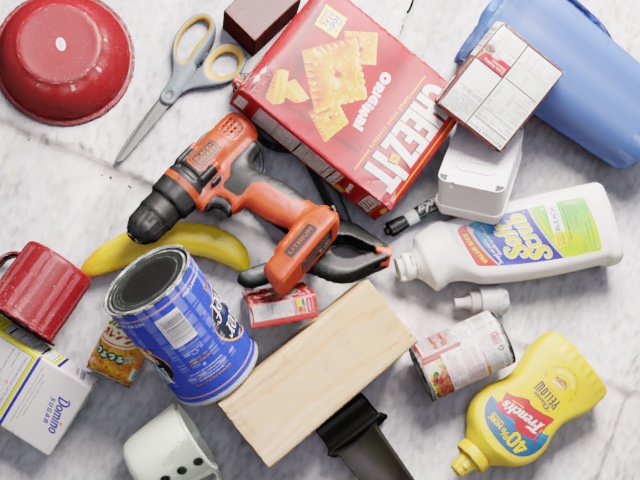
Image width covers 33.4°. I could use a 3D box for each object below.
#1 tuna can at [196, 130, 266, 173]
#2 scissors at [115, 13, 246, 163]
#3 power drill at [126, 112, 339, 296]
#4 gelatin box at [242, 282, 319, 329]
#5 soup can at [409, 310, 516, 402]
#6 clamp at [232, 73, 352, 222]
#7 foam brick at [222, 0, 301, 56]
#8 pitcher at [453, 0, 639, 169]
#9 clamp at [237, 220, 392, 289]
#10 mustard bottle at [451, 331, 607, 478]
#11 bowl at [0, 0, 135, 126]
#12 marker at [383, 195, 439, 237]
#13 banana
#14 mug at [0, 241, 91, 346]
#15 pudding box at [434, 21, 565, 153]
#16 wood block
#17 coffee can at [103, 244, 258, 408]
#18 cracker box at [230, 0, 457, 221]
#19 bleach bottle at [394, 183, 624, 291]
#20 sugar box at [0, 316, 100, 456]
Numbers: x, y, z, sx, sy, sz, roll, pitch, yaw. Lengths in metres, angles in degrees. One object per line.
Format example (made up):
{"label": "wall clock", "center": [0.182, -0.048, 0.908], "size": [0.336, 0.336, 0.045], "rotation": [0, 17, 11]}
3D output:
{"label": "tuna can", "center": [-0.105, -0.084, 1.211], "size": [0.086, 0.034, 0.086], "rotation": [1, 82, -6]}
{"label": "scissors", "center": [-0.153, -0.164, 1.226], "size": [0.096, 0.016, 0.201], "rotation": [21, 81, -3]}
{"label": "power drill", "center": [-0.088, -0.026, 1.137], "size": [0.188, 0.057, 0.184], "rotation": [38, 76, 14]}
{"label": "gelatin box", "center": [-0.045, 0.070, 1.168], "size": [0.073, 0.089, 0.030], "rotation": [-9, 98, -8]}
{"label": "soup can", "center": [0.157, 0.128, 1.188], "size": [0.102, 0.068, 0.068], "rotation": [-24, 85, -3]}
{"label": "clamp", "center": [-0.003, -0.137, 1.228], "size": [0.210, 0.036, 0.164], "rotation": [38, 78, -4]}
{"label": "foam brick", "center": [-0.068, -0.263, 1.232], "size": [0.053, 0.051, 0.078], "rotation": [45, 79, 3]}
{"label": "pitcher", "center": [0.290, -0.199, 1.231], "size": [0.243, 0.145, 0.149], "rotation": [36, 99, -4]}
{"label": "clamp", "center": [-0.008, 0.001, 1.189], "size": [0.171, 0.039, 0.120], "rotation": [1, 60, -8]}
{"label": "mustard bottle", "center": [0.222, 0.196, 1.196], "size": [0.191, 0.058, 0.096], "rotation": [-40, 89, -10]}
{"label": "bowl", "center": [-0.290, -0.212, 1.198], "size": [0.162, 0.055, 0.162], "rotation": [1, 82, -7]}
{"label": "marker", "center": [0.127, -0.038, 1.238], "size": [0.121, 0.020, 0.020], "rotation": [-29, 86, -9]}
{"label": "banana", "center": [-0.164, 0.013, 1.187], "size": [0.197, 0.037, 0.069], "rotation": [4, 71, -5]}
{"label": "mug", "center": [-0.310, 0.050, 1.149], "size": [0.117, 0.093, 0.081], "rotation": [25, 73, 27]}
{"label": "pudding box", "center": [0.193, -0.165, 1.150], "size": [0.090, 0.039, 0.113], "rotation": [37, 100, -8]}
{"label": "wood block", "center": [-0.006, 0.144, 1.161], "size": [0.206, 0.091, 0.090], "rotation": [-39, 89, -10]}
{"label": "coffee can", "center": [-0.143, 0.090, 1.108], "size": [0.102, 0.103, 0.140], "rotation": [-39, 121, -10]}
{"label": "cracker box", "center": [0.035, -0.153, 1.182], "size": [0.213, 0.072, 0.164], "rotation": [38, 76, -6]}
{"label": "bleach bottle", "center": [0.210, 0.010, 1.219], "size": [0.250, 0.068, 0.102], "rotation": [-15, 83, -6]}
{"label": "sugar box", "center": [-0.335, 0.143, 1.139], "size": [0.176, 0.048, 0.093], "rotation": [33, 99, -4]}
